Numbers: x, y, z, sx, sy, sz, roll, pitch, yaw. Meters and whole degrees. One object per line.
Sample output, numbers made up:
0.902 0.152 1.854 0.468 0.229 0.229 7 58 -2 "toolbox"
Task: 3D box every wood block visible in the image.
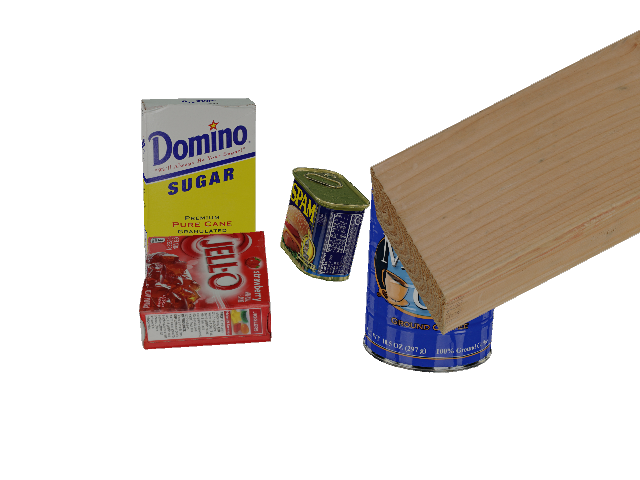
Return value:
0.142 -0.038 0.636 0.206 0.091 0.090 -27 -20 -4 "wood block"

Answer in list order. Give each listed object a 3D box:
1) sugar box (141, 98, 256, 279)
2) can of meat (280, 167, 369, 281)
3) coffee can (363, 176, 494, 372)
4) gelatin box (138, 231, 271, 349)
-0.101 -0.029 0.891 0.093 0.176 0.048 -3 16 -12 "sugar box"
0.001 -0.017 1.074 0.057 0.084 0.102 3 23 -23 "can of meat"
0.087 0.018 0.828 0.103 0.140 0.103 2 17 -1 "coffee can"
-0.067 0.027 0.630 0.073 0.030 0.089 -3 29 -3 "gelatin box"
